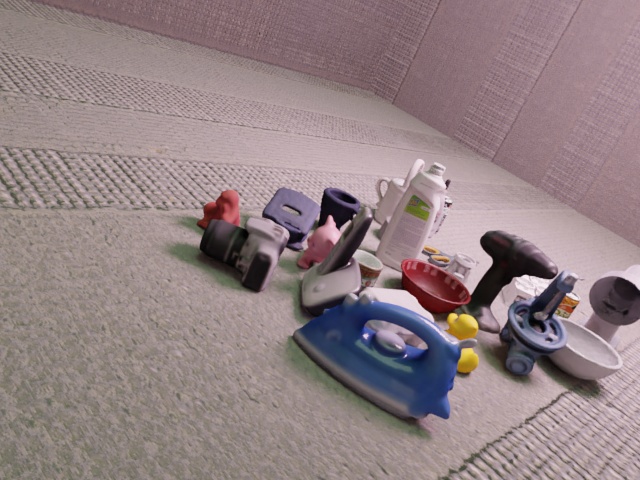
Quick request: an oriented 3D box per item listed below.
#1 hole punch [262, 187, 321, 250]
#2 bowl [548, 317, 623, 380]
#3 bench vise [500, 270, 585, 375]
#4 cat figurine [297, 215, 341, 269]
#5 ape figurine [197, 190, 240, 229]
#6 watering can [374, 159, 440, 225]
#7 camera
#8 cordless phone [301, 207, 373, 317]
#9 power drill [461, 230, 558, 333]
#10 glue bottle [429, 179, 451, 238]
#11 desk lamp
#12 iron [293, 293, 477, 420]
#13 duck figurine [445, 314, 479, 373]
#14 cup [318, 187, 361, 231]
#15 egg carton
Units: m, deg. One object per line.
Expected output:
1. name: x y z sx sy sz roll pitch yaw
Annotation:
1. hole punch: -0.062 -0.046 1.192 0.108 0.091 0.101 26 22 3
2. bowl: 0.531 0.237 1.192 0.167 0.074 0.167 21 23 -9
3. bench vise: 0.424 0.133 1.122 0.121 0.219 0.207 22 23 -6
4. cat figurine: 0.010 0.004 1.120 0.067 0.117 0.128 25 22 1
5. ape figurine: -0.182 -0.055 1.087 0.076 0.092 0.077 12 26 -28
6. watering can: 0.236 -0.123 1.527 0.173 0.194 0.101 23 22 -4
7. camera: -0.130 0.001 1.005 0.137 0.101 0.143 23 22 -4
8. cordless phone: 0.040 0.037 0.988 0.094 0.185 0.147 19 23 -12
9. power drill: 0.385 0.085 1.203 0.076 0.208 0.229 16 24 -20
10. glue bottle: 0.310 -0.089 1.556 0.078 0.173 0.037 8 27 -34
11. desk lamp: 0.691 0.158 1.347 0.117 0.213 0.204 37 25 28
12. iron: 0.096 0.151 0.853 0.258 0.141 0.119 27 23 6
13. duck figurine: 0.253 0.177 1.026 0.078 0.086 0.104 10 27 -32
14. cup: 0.044 -0.054 1.311 0.092 0.095 0.117 -1 33 -46
15. egg carton: 0.126 0.137 1.008 0.151 0.069 0.107 7 28 -36
